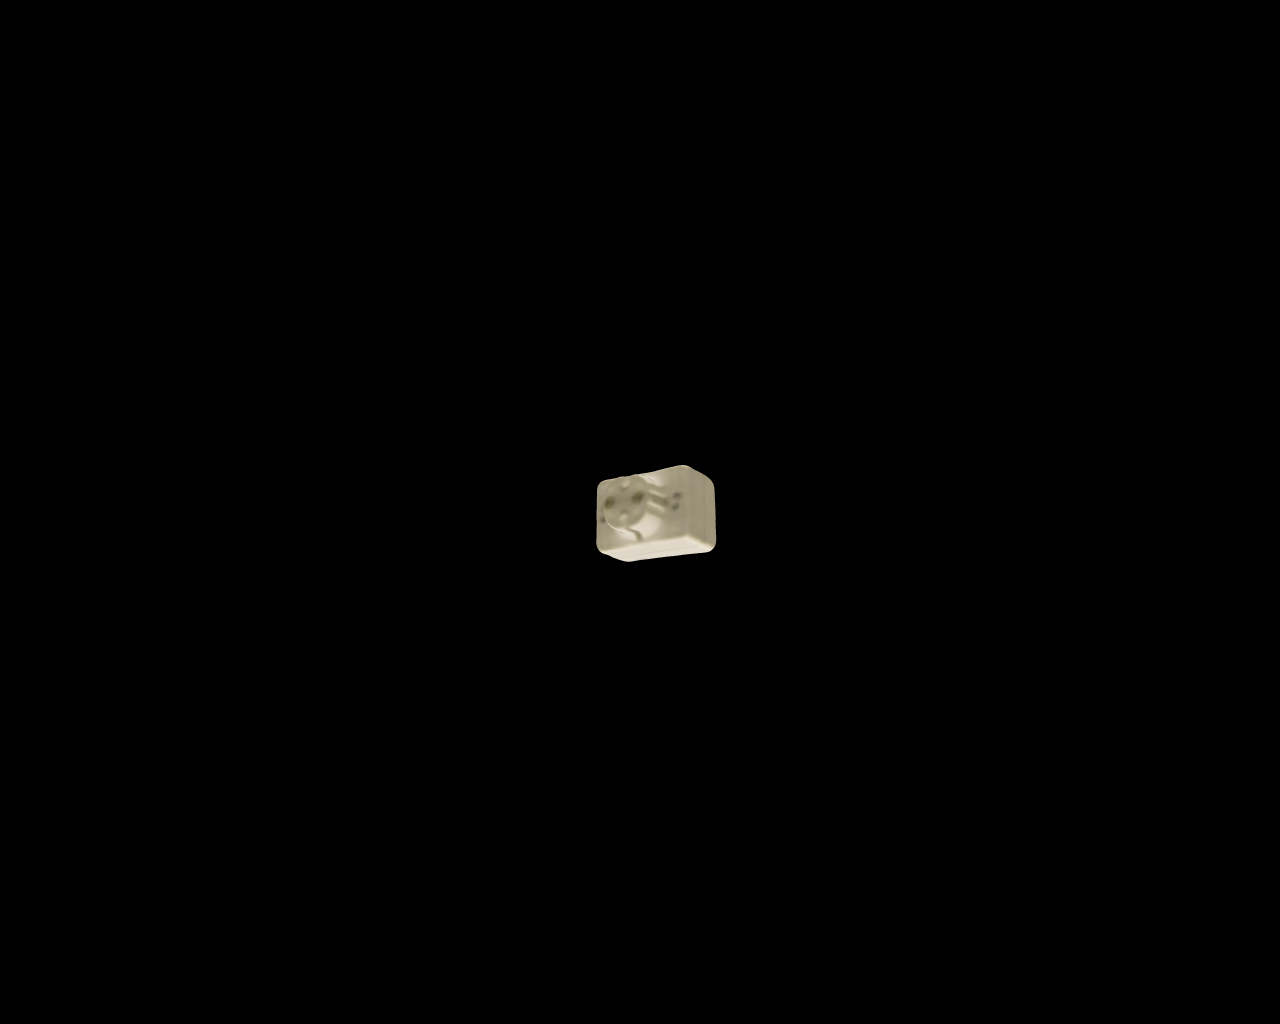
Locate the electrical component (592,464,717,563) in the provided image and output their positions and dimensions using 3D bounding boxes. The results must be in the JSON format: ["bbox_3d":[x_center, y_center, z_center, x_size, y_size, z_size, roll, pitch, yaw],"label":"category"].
[{"bbox_3d":[0.001,-0.003,0.650,0.065,0.047,0.076,-9,-19,29],"label":"electrical component"}]
